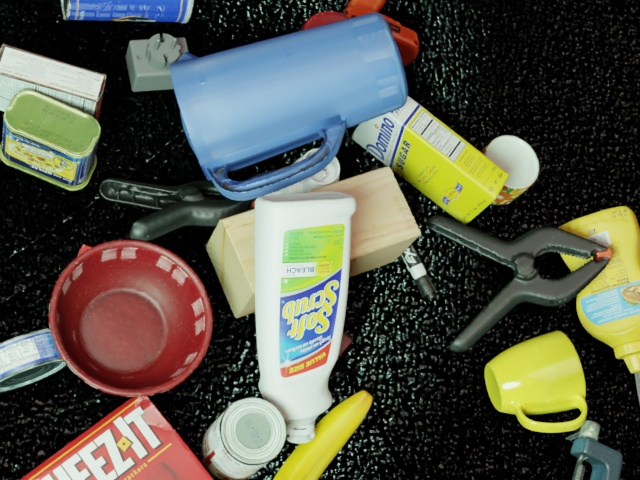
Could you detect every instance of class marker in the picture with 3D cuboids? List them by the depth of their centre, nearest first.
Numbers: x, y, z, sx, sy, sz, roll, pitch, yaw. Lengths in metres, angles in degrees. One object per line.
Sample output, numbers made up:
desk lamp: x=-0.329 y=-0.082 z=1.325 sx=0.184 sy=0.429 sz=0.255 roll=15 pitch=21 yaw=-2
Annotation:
marker: x=0.102 y=0.015 z=1.240 sx=0.020 sy=0.020 sz=0.121 roll=-22 pitch=78 yaw=-24

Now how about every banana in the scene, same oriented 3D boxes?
banana: x=-0.009 y=0.233 z=1.095 sx=0.037 sy=0.070 sz=0.197 roll=51 pitch=47 yaw=-14

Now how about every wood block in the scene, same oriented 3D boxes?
wood block: x=-0.008 y=0.001 z=1.171 sx=0.205 sy=0.091 sz=0.090 roll=-19 pitch=76 yaw=-22

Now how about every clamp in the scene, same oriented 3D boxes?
clamp: x=-0.152 y=-0.042 z=1.159 sx=0.171 sy=0.039 sz=0.120 roll=-9 pitch=38 yaw=-36
clamp: x=0.231 y=0.046 z=1.231 sx=0.210 sy=0.036 sz=0.164 roll=-3 pitch=73 yaw=4

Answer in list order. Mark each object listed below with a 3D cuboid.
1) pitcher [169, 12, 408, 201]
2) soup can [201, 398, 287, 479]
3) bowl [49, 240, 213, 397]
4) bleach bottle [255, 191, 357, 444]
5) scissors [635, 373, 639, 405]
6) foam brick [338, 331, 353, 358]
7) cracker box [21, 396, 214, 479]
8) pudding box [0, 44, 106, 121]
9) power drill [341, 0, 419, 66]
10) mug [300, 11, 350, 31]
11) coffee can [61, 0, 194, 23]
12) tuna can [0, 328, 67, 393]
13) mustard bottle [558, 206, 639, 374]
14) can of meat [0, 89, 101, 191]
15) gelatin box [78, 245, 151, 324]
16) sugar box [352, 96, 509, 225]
pitcher: x=-0.030 y=-0.151 z=1.154 sx=0.243 sy=0.145 sz=0.149 roll=-17 pitch=112 yaw=1
soup can: x=-0.077 y=0.200 z=1.067 sx=0.068 sy=0.102 sz=0.068 roll=6 pitch=67 yaw=-15
bowl: x=-0.191 y=0.083 z=1.066 sx=0.162 sy=0.055 sz=0.162 roll=7 pitch=67 yaw=-18
bleach bottle: x=-0.014 y=0.080 z=1.077 sx=0.102 sy=0.068 sz=0.251 roll=-5 pitch=101 yaw=-21
scissors: x=0.400 y=0.116 z=1.295 sx=0.096 sy=0.016 sz=0.202 roll=-12 pitch=73 yaw=-16
foam brick: x=-0.015 y=0.107 z=1.150 sx=0.078 sy=0.053 sz=0.051 roll=40 pitch=63 yaw=1
cracker box: x=-0.173 y=0.279 z=1.024 sx=0.164 sy=0.072 sz=0.214 roll=-36 pitch=83 yaw=-26
pudding box: x=-0.290 y=-0.159 z=1.144 sx=0.113 sy=0.090 sz=0.039 roll=14 pitch=67 yaw=-12
power drill: x=0.103 y=-0.314 z=1.346 sx=0.184 sy=0.057 sz=0.187 roll=18 pitch=63 yaw=-6
mug: x=0.009 y=-0.206 z=1.260 sx=0.093 sy=0.082 sz=0.117 roll=-8 pitch=73 yaw=-20
coffee can: x=-0.220 y=-0.300 z=1.212 sx=0.140 sy=0.103 sz=0.103 roll=-2 pitch=71 yaw=-18
tuna can: x=-0.289 y=0.118 z=1.041 sx=0.086 sy=0.086 sz=0.034 roll=-19 pitch=78 yaw=-23
mustard bottle: x=0.349 y=0.063 z=1.262 sx=0.096 sy=0.058 sz=0.191 roll=-19 pitch=72 yaw=22
can of meat: x=-0.285 y=-0.106 z=1.128 sx=0.102 sy=0.084 sz=0.057 roll=23 pitch=65 yaw=-8
gelatin box: x=-0.219 y=0.055 z=1.118 sx=0.089 sy=0.030 sz=0.073 roll=20 pitch=65 yaw=-12
sugar box: x=0.127 y=-0.098 z=1.250 sx=0.176 sy=0.093 sz=0.048 roll=35 pitch=63 yaw=-1
